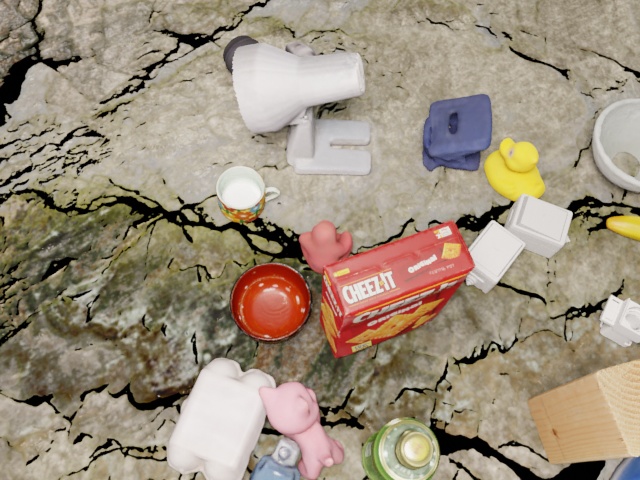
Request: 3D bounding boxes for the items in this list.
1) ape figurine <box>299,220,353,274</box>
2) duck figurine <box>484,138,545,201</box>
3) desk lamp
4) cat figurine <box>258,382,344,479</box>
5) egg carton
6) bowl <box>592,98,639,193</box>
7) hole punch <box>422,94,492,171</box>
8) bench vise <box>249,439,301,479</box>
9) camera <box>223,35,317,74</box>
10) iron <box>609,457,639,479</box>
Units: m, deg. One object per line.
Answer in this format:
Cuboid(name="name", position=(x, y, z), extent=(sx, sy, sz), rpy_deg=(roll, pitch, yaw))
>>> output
Cuboid(name="ape figurine", position=(0.008, 0.003, 0.821), extent=(0.077, 0.092, 0.076), rpy_deg=(17, 67, 5))
Cuboid(name="duck figurine", position=(0.310, -0.113, 0.887), extent=(0.077, 0.086, 0.104), rpy_deg=(-35, 73, -15))
Cuboid(name="desk lamp", position=(-0.017, -0.193, 0.837), extent=(0.203, 0.213, 0.118), rpy_deg=(1, 67, -2))
Cuboid(name="cat figurine", position=(-0.021, 0.229, 0.710), extent=(0.067, 0.118, 0.127), rpy_deg=(-32, 72, -14))
Cuboid(name="egg carton", position=(-0.125, 0.230, 0.731), extent=(0.107, 0.069, 0.150), rpy_deg=(19, 68, 6))
Cuboid(name="bowl", position=(0.504, -0.138, 0.911), extent=(0.167, 0.075, 0.167), rpy_deg=(1, 67, -2))
Cuboid(name="hole punch", position=(0.214, -0.171, 0.904), extent=(0.101, 0.091, 0.108), rpy_deg=(6, 67, 0))
Cuboid(name="bench vise", position=(-0.085, 0.317, 0.614), extent=(0.121, 0.220, 0.207), rpy_deg=(5, 67, 0))
Cuboid(name="camera", position=(-0.084, -0.283, 0.934), extent=(0.143, 0.101, 0.136), rpy_deg=(-35, 73, -15))
Cuboid(name="iron", position=(0.499, 0.273, 0.700), extent=(0.258, 0.141, 0.118), rpy_deg=(-14, 68, -8))
